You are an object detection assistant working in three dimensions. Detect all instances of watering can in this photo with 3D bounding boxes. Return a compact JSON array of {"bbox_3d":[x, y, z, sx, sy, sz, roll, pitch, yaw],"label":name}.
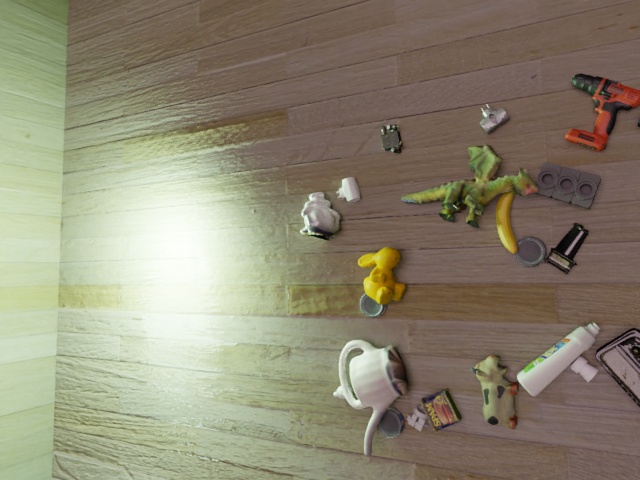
[{"bbox_3d":[0.178,0.476,1.615,0.222,0.103,0.353,-26,66,24],"label":"watering can"}]

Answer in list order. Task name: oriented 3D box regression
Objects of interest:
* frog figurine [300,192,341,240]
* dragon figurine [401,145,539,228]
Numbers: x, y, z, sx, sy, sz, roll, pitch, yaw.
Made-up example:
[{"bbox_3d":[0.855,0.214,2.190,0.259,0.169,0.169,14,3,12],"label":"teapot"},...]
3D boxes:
[{"bbox_3d":[0.005,-0.089,1.770,0.137,0.122,0.161,10,81,-3],"label":"frog figurine"},{"bbox_3d":[0.447,-0.178,1.556,0.413,0.120,0.244,22,78,43],"label":"dragon figurine"}]
